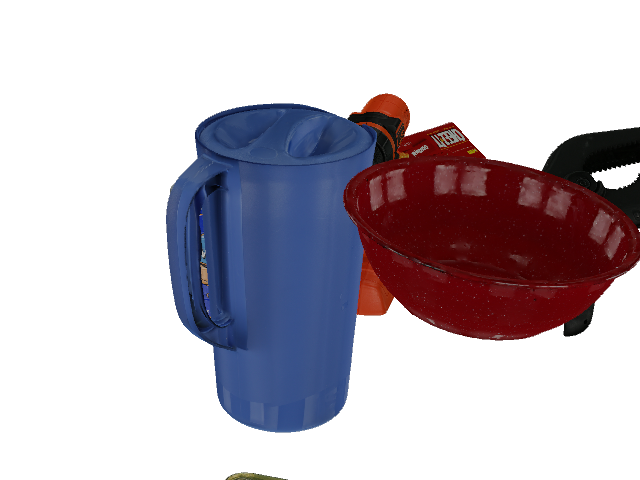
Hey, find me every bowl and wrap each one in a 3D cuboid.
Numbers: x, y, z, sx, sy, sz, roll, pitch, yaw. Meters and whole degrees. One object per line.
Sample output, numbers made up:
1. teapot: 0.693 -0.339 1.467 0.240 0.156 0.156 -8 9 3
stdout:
1. bowl: 0.089 0.008 0.585 0.162 0.055 0.162 6 25 -3

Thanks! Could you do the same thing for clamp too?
1. clamp: 0.195 -0.022 0.789 0.209 0.036 0.165 -26 53 -20

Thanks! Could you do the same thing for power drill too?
1. power drill: 0.046 -0.027 1.001 0.057 0.188 0.184 9 29 14

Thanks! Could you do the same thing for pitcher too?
1. pitcher: -0.036 0.026 0.823 0.149 0.243 0.145 1 25 -2

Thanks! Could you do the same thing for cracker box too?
1. cracker box: 0.072 -0.035 1.251 0.163 0.072 0.214 -23 -22 -50

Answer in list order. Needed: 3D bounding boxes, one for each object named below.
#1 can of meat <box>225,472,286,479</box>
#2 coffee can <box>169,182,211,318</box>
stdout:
1. can of meat: -0.030 0.233 0.814 0.102 0.084 0.057 8 14 9
2. coffee can: -0.106 0.008 1.150 0.103 0.140 0.103 -1 22 0
